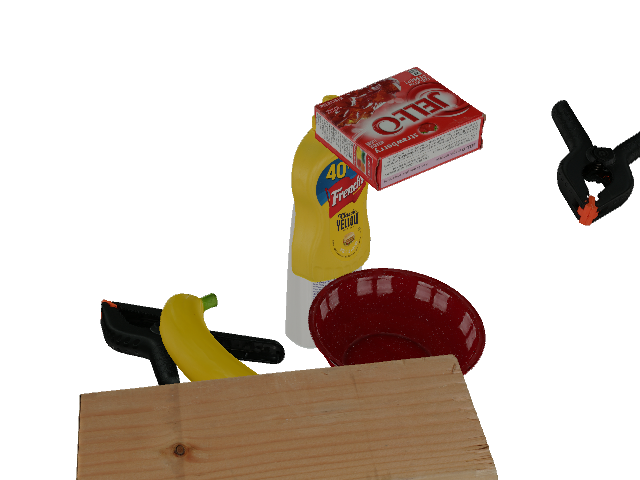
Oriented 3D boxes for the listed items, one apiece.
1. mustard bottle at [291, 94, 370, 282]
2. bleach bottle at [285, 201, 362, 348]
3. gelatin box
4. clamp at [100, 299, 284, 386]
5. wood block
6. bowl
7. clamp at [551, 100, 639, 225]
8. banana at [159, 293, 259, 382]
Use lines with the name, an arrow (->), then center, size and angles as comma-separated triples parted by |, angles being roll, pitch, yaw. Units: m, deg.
mustard bottle -> 0.012, -0.058, 1.118 | 0.096, 0.192, 0.058 | -21, 31, -39
bleach bottle -> 0.011, 0.003, 1.310 | 0.102, 0.251, 0.068 | -7, 20, -30
gelatin box -> 0.052, -0.076, 0.701 | 0.089, 0.030, 0.073 | -24, 45, -24
clamp -> -0.165, 0.109, 1.119 | 0.210, 0.036, 0.164 | 17, 19, 29
wood block -> -0.020, 0.131, 0.572 | 0.206, 0.090, 0.091 | -5, 39, -6
bowl -> 0.067, 0.096, 0.980 | 0.162, 0.055, 0.162 | 4, 38, -3
clamp -> 0.287, -0.088, 1.138 | 0.120, 0.039, 0.171 | 18, 47, 19
banana -> -0.084, 0.087, 0.844 | 0.069, 0.037, 0.198 | -9, 30, -22
